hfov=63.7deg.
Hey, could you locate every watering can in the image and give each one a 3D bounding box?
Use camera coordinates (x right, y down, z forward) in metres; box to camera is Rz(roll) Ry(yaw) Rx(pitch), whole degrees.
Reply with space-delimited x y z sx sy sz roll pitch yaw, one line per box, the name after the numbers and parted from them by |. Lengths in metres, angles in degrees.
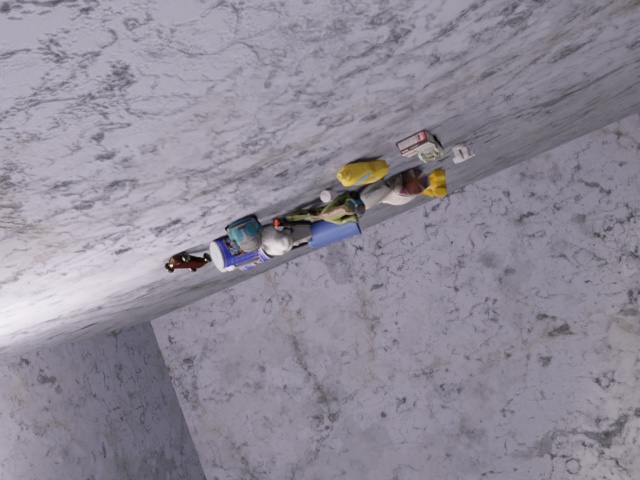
0.296 -0.187 2.047 0.349 0.104 0.222 -22 -7 -13 | watering can

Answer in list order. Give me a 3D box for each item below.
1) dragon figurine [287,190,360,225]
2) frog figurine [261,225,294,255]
0.005 -0.089 1.770 0.242 0.122 0.411 -13 2 5 | dragon figurine
-0.174 0.004 1.928 0.138 0.122 0.160 15 9 12 | frog figurine
